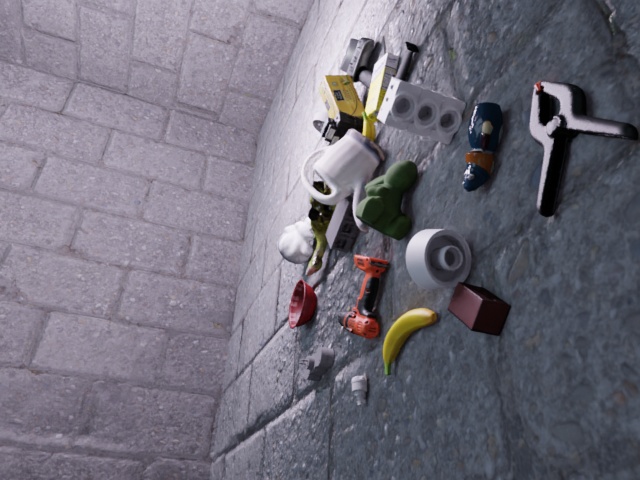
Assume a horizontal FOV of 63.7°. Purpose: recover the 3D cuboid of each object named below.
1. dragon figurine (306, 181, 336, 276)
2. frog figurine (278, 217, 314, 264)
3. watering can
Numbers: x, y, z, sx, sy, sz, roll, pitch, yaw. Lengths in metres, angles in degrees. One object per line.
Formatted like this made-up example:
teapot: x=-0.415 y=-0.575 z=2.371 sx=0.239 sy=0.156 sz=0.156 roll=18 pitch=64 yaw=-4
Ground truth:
dragon figurine: x=0.005 y=-0.084 z=1.659 sx=0.239 sy=0.122 sz=0.418 roll=121 pitch=159 yaw=-65
frog figurine: x=-0.070 y=0.002 z=1.803 sx=0.139 sy=0.123 sz=0.156 roll=57 pitch=131 yaw=22
watering can: x=0.084 y=-0.171 z=1.372 sx=0.224 sy=0.102 sz=0.353 roll=-44 pitch=46 yaw=-1
